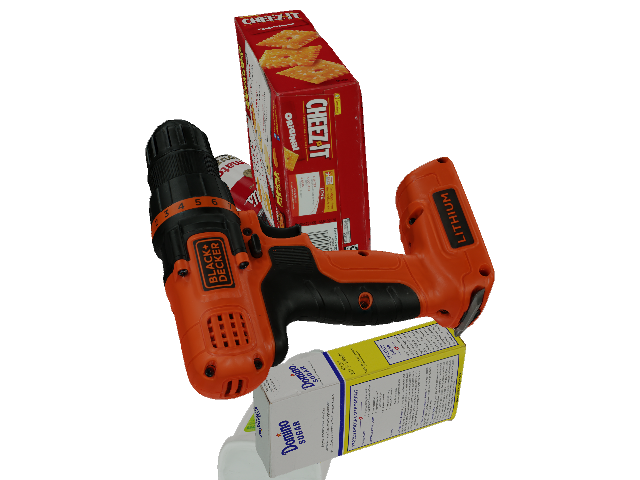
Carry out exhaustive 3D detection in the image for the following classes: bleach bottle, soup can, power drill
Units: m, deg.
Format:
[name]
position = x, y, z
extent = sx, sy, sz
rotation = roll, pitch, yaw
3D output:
[bleach bottle]
position = -0.029, 0.176, 1.095
extent = 0.102, 0.068, 0.250
rotation = 4, 19, 7
[soup can]
position = -0.074, -0.040, 1.103
extent = 0.102, 0.068, 0.068
rotation = 33, 21, 37
[power drill]
position = -0.005, -0.002, 0.632
extent = 0.187, 0.184, 0.057
rotation = -7, -31, -15

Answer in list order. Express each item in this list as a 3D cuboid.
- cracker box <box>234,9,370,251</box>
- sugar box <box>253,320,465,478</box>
[cracker box]
position = -0.017, -0.087, 0.898
extent = 0.072, 0.164, 0.214
rotation = -9, 28, -8
[sugar box]
position = 0.032, 0.130, 0.894
extent = 0.176, 0.093, 0.048
rotation = -12, 39, -17
